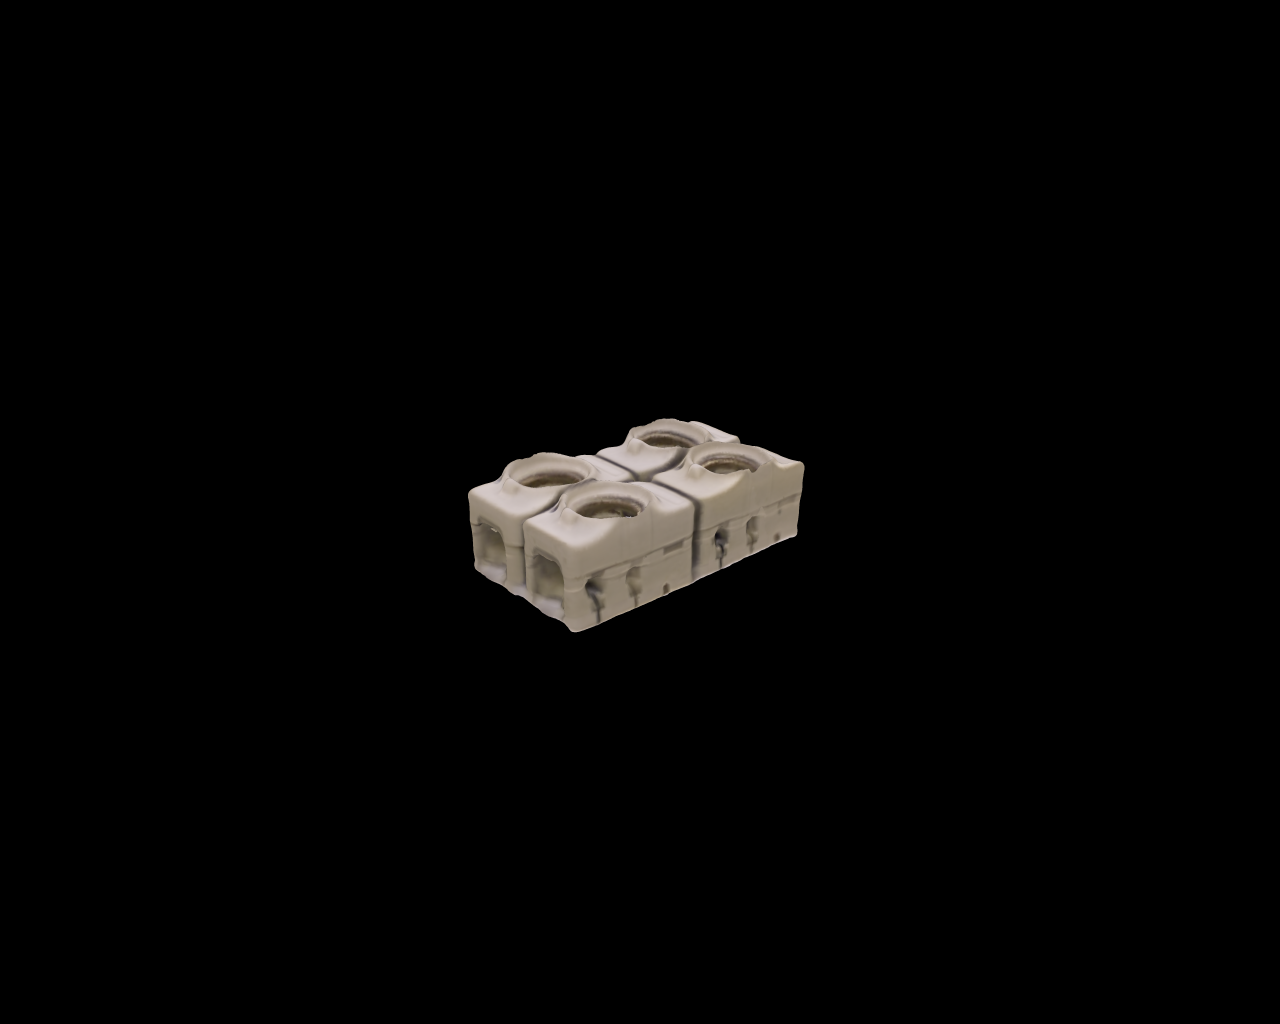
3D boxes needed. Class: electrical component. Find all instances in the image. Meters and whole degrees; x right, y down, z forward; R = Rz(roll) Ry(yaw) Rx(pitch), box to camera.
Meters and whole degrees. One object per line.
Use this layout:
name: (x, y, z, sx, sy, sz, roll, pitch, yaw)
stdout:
electrical component: (0.001, -0.003, 0.650, 0.186, 0.060, 0.105, -20, 32, -36)
